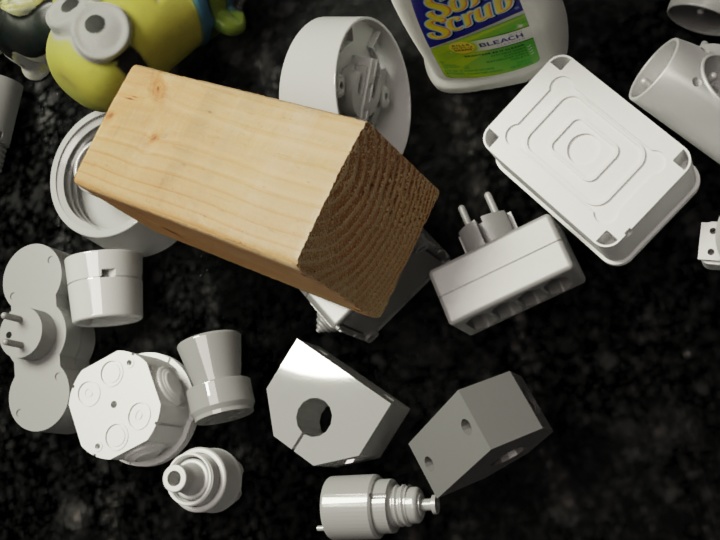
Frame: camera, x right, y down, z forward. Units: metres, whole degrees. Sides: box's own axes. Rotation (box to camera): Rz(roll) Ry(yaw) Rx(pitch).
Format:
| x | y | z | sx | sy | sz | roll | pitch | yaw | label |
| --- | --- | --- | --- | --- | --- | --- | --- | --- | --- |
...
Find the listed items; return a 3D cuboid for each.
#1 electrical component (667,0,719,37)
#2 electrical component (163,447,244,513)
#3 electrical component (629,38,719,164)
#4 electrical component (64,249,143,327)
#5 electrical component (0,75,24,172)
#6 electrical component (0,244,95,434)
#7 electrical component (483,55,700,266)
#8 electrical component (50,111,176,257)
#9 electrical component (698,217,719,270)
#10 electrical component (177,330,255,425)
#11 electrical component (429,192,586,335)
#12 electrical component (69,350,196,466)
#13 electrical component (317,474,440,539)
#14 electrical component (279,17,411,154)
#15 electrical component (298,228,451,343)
| x | y | z | sx | sy | sz | roll | pitch | yaw | label |
| --- | --- | --- | --- | --- | --- | --- | --- | --- | --- |
| 0.238 | -0.183 | 0.655 | 0.079 | 0.044 | 0.077 | 19 | 86 | 24 | electrical component |
| -0.107 | 0.139 | 0.712 | 0.043 | 0.062 | 0.043 | -5 | 77 | 21 | electrical component |
| 0.209 | -0.109 | 0.643 | 0.077 | 0.044 | 0.079 | 34 | 50 | -9 | electrical component |
| -0.183 | 0.014 | 0.775 | 0.055 | 0.055 | 0.047 | -10 | 79 | 19 | electrical component |
| -0.298 | -0.112 | 0.854 | 0.043 | 0.043 | 0.081 | 7 | 81 | 23 | electrical component |
| -0.233 | 0.047 | 0.776 | 0.052 | 0.074 | 0.138 | -13 | 74 | 18 | electrical component |
| 0.142 | -0.066 | 0.660 | 0.078 | 0.057 | 0.113 | -47 | 66 | 6 | electrical component |
| -0.175 | -0.067 | 0.785 | 0.108 | 0.060 | 0.108 | -5 | 77 | 21 | electrical component |
| 0.234 | -0.016 | 0.613 | 0.078 | 0.057 | 0.058 | 5 | 80 | 23 | electrical component |
| -0.098 | 0.073 | 0.732 | 0.045 | 0.045 | 0.055 | -20 | 73 | 17 | electrical component |
| 0.086 | -0.012 | 0.676 | 0.083 | 0.047 | 0.075 | -27 | 70 | 14 | electrical component |
| -0.157 | 0.095 | 0.747 | 0.080 | 0.051 | 0.080 | -5 | 77 | 21 | electrical component |
| 0.011 | 0.148 | 0.675 | 0.078 | 0.040 | 0.040 | -6 | 76 | 20 | electrical component |
| -0.006 | -0.118 | 0.711 | 0.064 | 0.099 | 0.099 | 15 | 84 | 30 | electrical component |
| 0.000 | 0.000 | 0.700 | 0.096 | 0.062 | 0.061 | -45 | 66 | 7 | electrical component |
